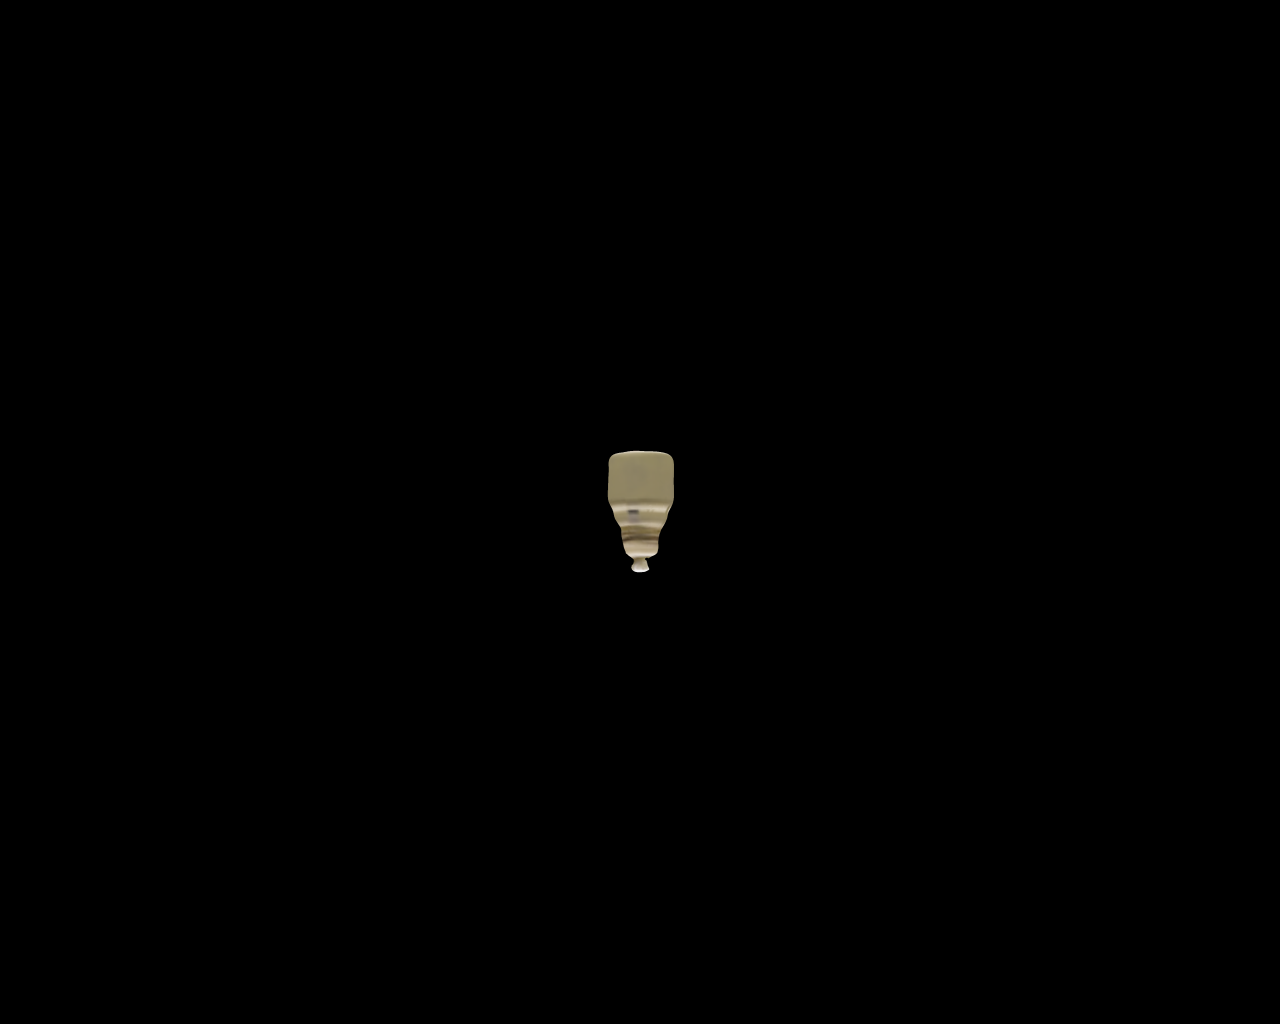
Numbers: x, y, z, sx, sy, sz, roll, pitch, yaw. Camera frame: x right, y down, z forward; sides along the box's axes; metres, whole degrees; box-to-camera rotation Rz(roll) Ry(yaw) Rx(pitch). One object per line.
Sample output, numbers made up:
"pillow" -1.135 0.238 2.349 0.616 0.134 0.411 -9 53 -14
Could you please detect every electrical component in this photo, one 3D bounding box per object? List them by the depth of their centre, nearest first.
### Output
"electrical component" 0.001 -0.003 0.650 0.040 0.078 0.040 0 -4 0
